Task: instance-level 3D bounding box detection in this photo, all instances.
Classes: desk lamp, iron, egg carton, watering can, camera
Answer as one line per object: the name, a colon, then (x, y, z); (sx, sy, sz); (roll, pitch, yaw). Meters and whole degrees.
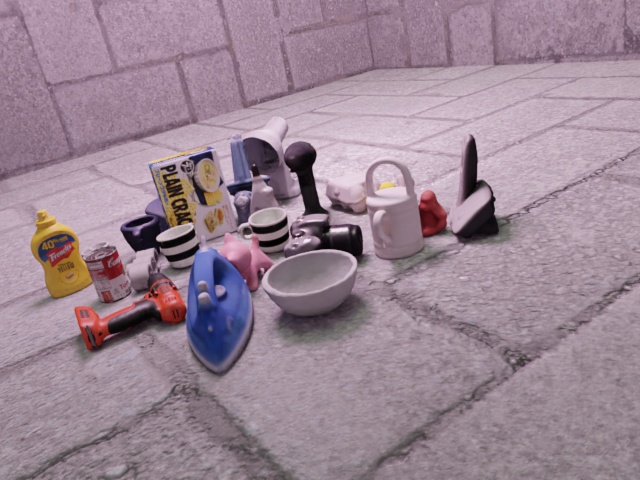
desk lamp: (-0.124, -0.222, 1.585); (0.117, 0.214, 0.203); (-2, 25, 24)
iron: (-0.180, 0.095, 0.952); (0.118, 0.142, 0.258); (-14, 22, -5)
egg carton: (0.083, -0.120, 1.428); (0.107, 0.069, 0.149); (-24, 25, -27)
watering can: (0.142, -0.073, 1.122); (0.100, 0.194, 0.173); (-8, 23, 9)
camera: (0.010, 0.004, 1.128); (0.136, 0.101, 0.143); (-6, 23, 15)

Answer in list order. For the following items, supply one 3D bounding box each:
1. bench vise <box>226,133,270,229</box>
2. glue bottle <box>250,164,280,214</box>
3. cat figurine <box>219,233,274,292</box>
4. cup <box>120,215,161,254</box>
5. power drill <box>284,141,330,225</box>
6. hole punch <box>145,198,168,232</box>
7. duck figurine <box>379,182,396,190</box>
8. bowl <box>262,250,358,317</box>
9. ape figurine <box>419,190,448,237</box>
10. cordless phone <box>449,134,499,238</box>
bench vise: (-0.180, -0.152, 1.438); (0.121, 0.220, 0.207); (-18, 23, -13)
glue bottle: (-0.133, -0.094, 1.338); (0.078, 0.173, 0.037); (-1, 25, 25)
cat figurine: (-0.149, 0.035, 1.112); (0.067, 0.118, 0.128); (1, 26, 28)
cup: (-0.415, 0.003, 1.352); (0.092, 0.095, 0.117); (-14, 23, -6)
power drill: (-0.032, -0.133, 1.335); (0.075, 0.209, 0.229); (-9, 23, 6)
hole punch: (-0.393, -0.066, 1.510); (0.101, 0.091, 0.108); (-7, 23, 11)
duck figurine: (0.157, -0.091, 1.301); (0.077, 0.086, 0.104); (-14, 22, -5)
bowl: (-0.011, 0.084, 0.984); (0.167, 0.075, 0.167); (-10, 22, 4)
ape figurine: (0.224, -0.058, 1.181); (0.077, 0.092, 0.076); (4, 28, 34)
cordless phone: (0.299, -0.109, 1.141); (0.094, 0.185, 0.147); (-9, 23, 8)
